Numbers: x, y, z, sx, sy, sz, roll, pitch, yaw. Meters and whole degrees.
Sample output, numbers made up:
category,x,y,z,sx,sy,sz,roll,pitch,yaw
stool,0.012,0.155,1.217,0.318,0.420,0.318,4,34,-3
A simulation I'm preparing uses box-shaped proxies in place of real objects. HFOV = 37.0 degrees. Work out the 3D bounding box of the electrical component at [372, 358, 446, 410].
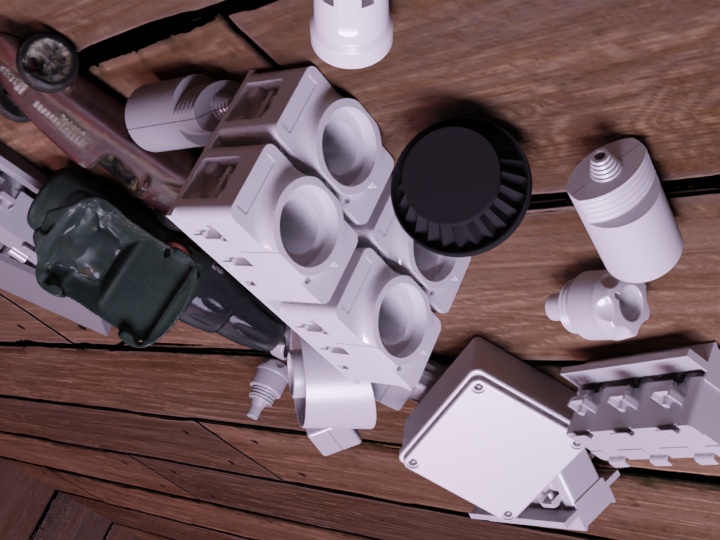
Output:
category,x,y,z,sx,sy,sz,roll,pitch,yaw
electrical component,0.046,0.088,0.886,0.077,0.047,0.065,25,157,1

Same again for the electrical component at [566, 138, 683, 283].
category,x,y,z,sx,sy,sz,roll,pitch,yaw
electrical component,0.134,-0.033,0.550,0.043,0.043,0.081,7,151,36

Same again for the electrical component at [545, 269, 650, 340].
category,x,y,z,sx,sy,sz,roll,pitch,yaw
electrical component,0.142,0.022,0.658,0.043,0.043,0.062,39,155,-28

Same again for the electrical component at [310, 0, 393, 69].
category,x,y,z,sx,sy,sz,roll,pitch,yaw
electrical component,-0.004,-0.124,0.504,0.040,0.040,0.046,20,151,12

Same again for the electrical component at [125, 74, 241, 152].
category,x,y,z,sx,sy,sz,roll,pitch,yaw
electrical component,-0.102,-0.096,0.653,0.081,0.043,0.043,0,146,45

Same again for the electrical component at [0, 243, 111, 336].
category,x,y,z,sx,sy,sz,roll,pitch,yaw
electrical component,-0.292,-0.009,1.001,0.150,0.061,0.089,24,156,4

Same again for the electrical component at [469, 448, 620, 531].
category,x,y,z,sx,sy,sz,roll,pitch,yaw
electrical component,0.157,0.189,0.958,0.121,0.079,0.063,-12,108,55

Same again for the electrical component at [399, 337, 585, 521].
category,x,y,z,sx,sy,sz,roll,pitch,yaw
electrical component,0.104,0.124,0.834,0.109,0.056,0.108,30,120,-11

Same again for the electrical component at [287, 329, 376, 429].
category,x,y,z,sx,sy,sz,roll,pitch,yaw
electrical component,-0.026,0.085,0.892,0.064,0.099,0.099,-4,159,-11

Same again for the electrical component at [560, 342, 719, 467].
category,x,y,z,sx,sy,sz,roll,pitch,yaw
electrical component,0.199,0.093,0.725,0.079,0.063,0.121,34,155,-20

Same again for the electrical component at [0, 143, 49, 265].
category,x,y,z,sx,sy,sz,roll,pitch,yaw
electrical component,-0.300,-0.061,0.899,0.121,0.063,0.079,37,154,-25

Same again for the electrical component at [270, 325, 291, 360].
category,x,y,z,sx,sy,sz,roll,pitch,yaw
electrical component,-0.078,0.052,0.945,0.046,0.040,0.040,24,157,15

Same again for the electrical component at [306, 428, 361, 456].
category,x,y,z,sx,sy,sz,roll,pitch,yaw
electrical component,-0.014,0.112,0.976,0.076,0.083,0.047,-21,144,6

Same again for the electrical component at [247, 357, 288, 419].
category,x,y,z,sx,sy,sz,roll,pitch,yaw
electrical component,-0.095,0.120,1.075,0.035,0.061,0.035,21,156,10

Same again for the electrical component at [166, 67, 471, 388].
category,x,y,z,sx,sy,sz,roll,pitch,yaw
electrical component,-0.012,-0.020,0.644,0.060,0.105,0.186,2,148,42
